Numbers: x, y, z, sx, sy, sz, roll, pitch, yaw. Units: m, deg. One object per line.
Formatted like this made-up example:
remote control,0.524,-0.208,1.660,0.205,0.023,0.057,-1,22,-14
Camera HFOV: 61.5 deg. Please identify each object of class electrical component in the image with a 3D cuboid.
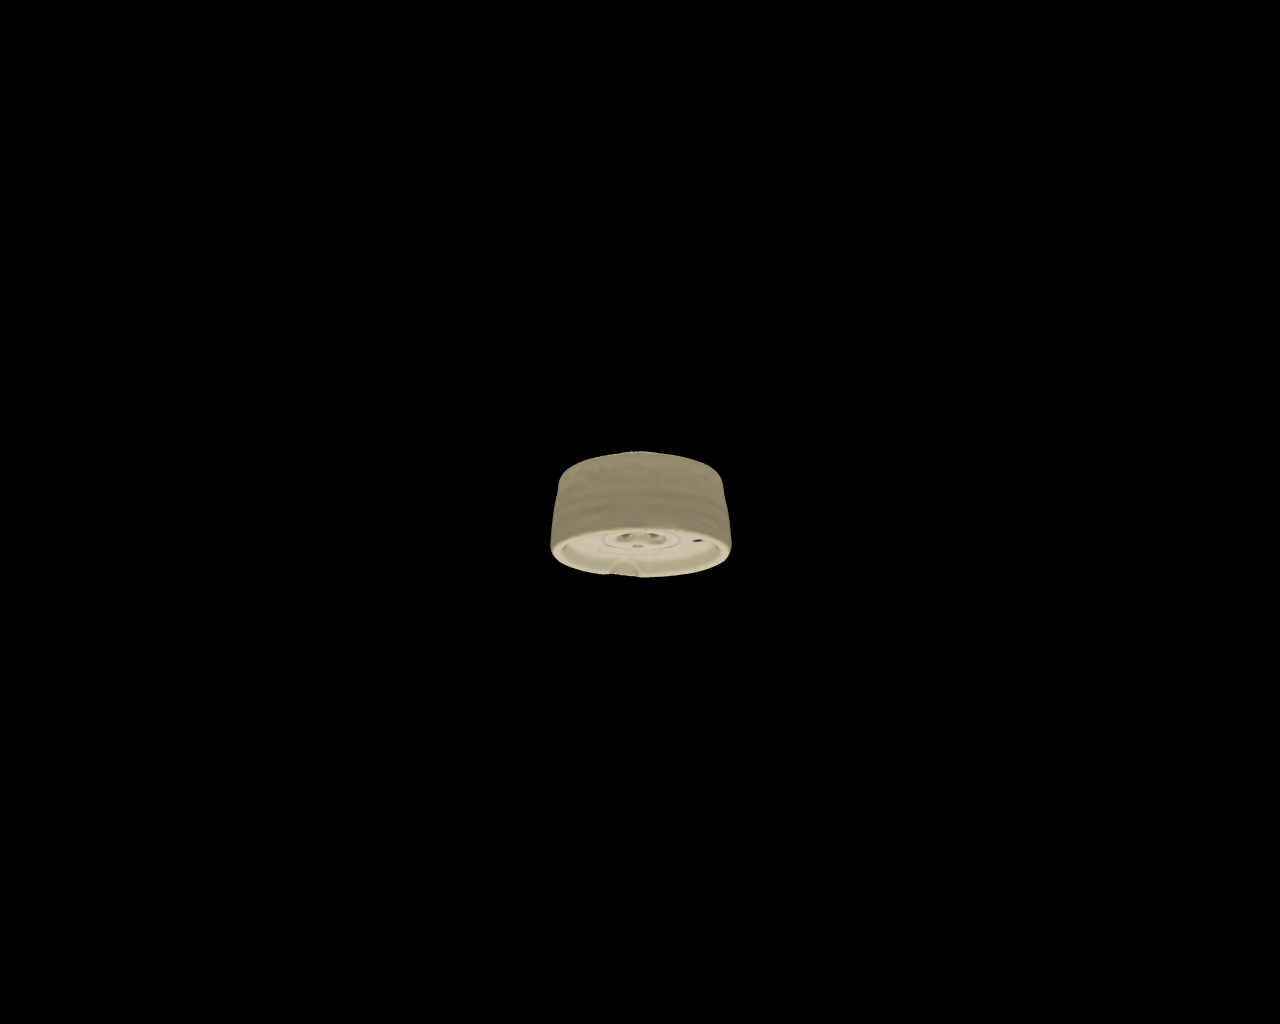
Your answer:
electrical component,0.001,-0.003,0.650,0.108,0.060,0.108,0,-18,0
